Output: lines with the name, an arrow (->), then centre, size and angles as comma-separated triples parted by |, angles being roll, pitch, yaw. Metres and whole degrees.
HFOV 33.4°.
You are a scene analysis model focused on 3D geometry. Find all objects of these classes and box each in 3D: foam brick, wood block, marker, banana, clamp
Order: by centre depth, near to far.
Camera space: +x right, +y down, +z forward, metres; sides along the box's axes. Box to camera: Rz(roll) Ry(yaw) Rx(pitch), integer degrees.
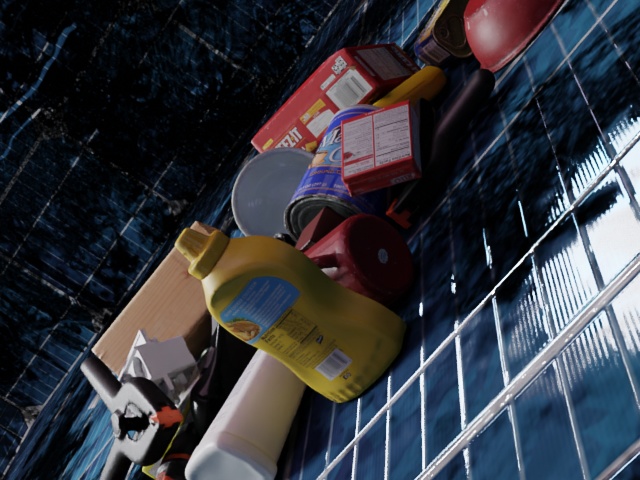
foam brick -> 0.017, 0.016, 1.042 | 0.053, 0.078, 0.051 | -46, 15, 46
clamp -> 0.114, -0.093, 1.046 | 0.120, 0.039, 0.171 | -37, 30, 56
marker -> -0.007, 0.001, 1.142 | 0.120, 0.020, 0.020 | -1, -41, -50
clamp -> -0.207, 0.210, 1.161 | 0.210, 0.036, 0.164 | -9, 85, 55
banana -> 0.090, -0.154, 1.226 | 0.197, 0.037, 0.070 | -39, 1, -35
wood block -> -0.173, 0.088, 1.327 | 0.206, 0.091, 0.090 | -50, -17, 4

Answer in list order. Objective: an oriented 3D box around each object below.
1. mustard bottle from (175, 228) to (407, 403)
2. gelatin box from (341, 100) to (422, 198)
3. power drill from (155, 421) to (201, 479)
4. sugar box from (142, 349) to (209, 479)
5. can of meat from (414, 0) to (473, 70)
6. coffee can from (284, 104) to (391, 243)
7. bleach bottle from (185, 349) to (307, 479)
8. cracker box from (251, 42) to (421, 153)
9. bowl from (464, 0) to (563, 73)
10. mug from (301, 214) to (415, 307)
mustard bottle -> -0.032, 0.050, 0.854 | 0.096, 0.191, 0.058 | -47, 14, 40
gelatin box -> 0.059, -0.088, 1.031 | 0.073, 0.030, 0.089 | -16, 44, 17
power drill -> -0.187, 0.299, 1.142 | 0.188, 0.057, 0.184 | -50, 12, 27
sugar box -> -0.152, 0.207, 1.294 | 0.093, 0.048, 0.176 | -49, 9, 31
can of meat -> 0.161, -0.255, 1.260 | 0.102, 0.057, 0.084 | -57, 9, -11
coffee can -> 0.035, -0.058, 1.110 | 0.103, 0.102, 0.140 | -42, 18, 50
bleach bottle -> -0.040, 0.124, 1.012 | 0.103, 0.068, 0.250 | -48, 12, 49
cracker box -> 0.027, -0.164, 1.314 | 0.164, 0.072, 0.213 | -43, -5, 23
bowl -> 0.198, -0.251, 1.100 | 0.162, 0.055, 0.162 | -53, 12, 16
mug -> 0.019, 0.029, 0.922 | 0.082, 0.117, 0.093 | -39, 57, 41
